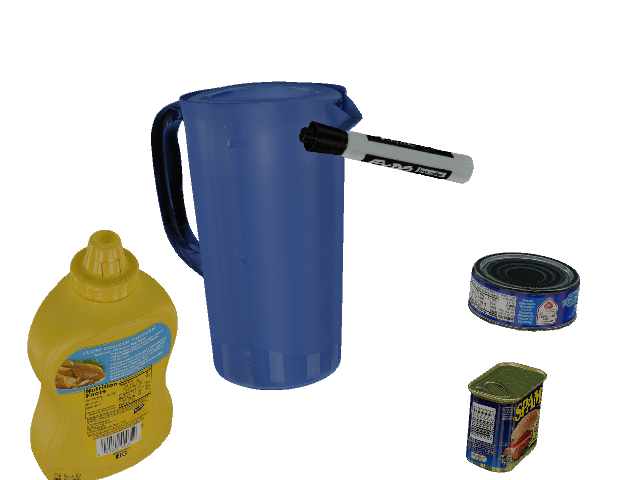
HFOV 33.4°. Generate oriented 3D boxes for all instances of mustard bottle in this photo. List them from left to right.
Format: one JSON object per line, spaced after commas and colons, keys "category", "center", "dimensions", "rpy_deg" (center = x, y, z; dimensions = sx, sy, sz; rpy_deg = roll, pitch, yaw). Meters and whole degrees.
{"category": "mustard bottle", "center": [-0.140, 0.072, 0.687], "dimensions": [0.096, 0.192, 0.058], "rpy_deg": [-17, 47, -29]}

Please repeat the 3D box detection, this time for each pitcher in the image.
{"category": "pitcher", "center": [-0.050, -0.008, 0.877], "dimensions": [0.144, 0.243, 0.149], "rpy_deg": [-7, 15, -19]}

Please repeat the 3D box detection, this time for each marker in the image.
{"category": "marker", "center": [0.042, -0.056, 0.676], "dimensions": [0.121, 0.020, 0.020], "rpy_deg": [10, -4, -26]}

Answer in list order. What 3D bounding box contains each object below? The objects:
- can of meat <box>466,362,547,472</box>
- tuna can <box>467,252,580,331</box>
{"category": "can of meat", "center": [0.194, 0.185, 1.121], "dimensions": [0.058, 0.084, 0.101], "rpy_deg": [12, 18, 32]}
{"category": "tuna can", "center": [0.161, 0.039, 0.844], "dimensions": [0.086, 0.034, 0.086], "rpy_deg": [2, 20, -1]}
